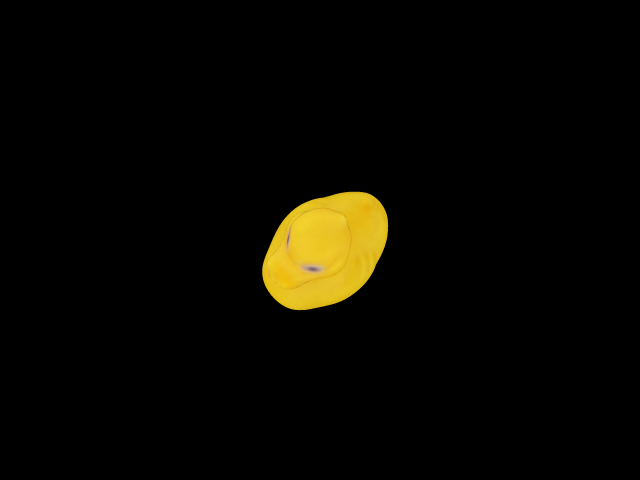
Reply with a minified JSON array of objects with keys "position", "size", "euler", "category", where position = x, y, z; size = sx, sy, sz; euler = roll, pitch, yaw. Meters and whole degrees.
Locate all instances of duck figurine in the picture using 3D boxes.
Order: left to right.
[{"position":[0.004,0.001,0.400],"size":[0.104,0.086,0.077],"euler":[-38,81,-7],"category":"duck figurine"}]
